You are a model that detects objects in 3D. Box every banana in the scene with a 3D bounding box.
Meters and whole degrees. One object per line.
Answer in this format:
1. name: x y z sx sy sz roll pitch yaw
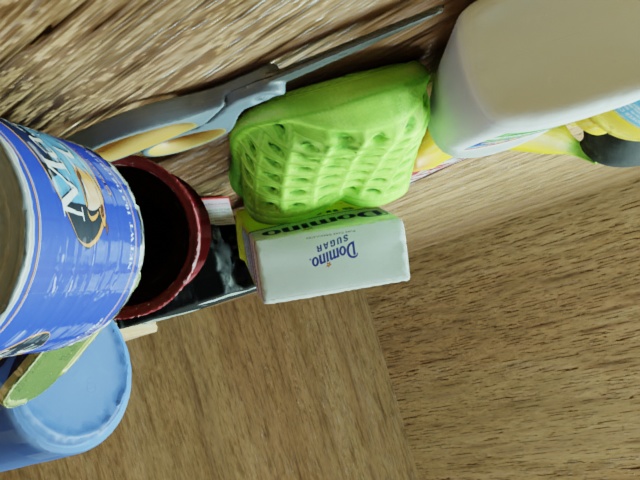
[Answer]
1. banana: 0.116 -0.076 0.761 0.197 0.037 0.070 -7 -155 -36

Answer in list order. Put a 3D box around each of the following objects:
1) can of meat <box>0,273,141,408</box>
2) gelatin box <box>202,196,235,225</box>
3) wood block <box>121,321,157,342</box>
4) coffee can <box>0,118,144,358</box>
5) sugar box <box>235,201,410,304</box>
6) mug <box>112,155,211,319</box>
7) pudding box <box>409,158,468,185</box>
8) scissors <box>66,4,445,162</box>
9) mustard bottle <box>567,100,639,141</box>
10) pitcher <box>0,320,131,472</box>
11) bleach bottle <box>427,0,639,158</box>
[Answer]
1. can of meat: -0.156 0.024 0.557 0.102 0.084 0.057 -50 167 10
2. gelatin box: -0.123 -0.011 0.877 0.073 0.030 0.089 -18 176 29
3. wood block: -0.247 0.064 0.998 0.091 0.090 0.205 -17 175 18
4. coffee can: -0.141 -0.001 0.438 0.103 0.103 0.140 -17 176 6
5. sugar box: -0.005 0.001 0.714 0.093 0.048 0.176 -9 -174 -8
6. mug: -0.122 -0.006 0.636 0.117 0.093 0.081 14 -177 3
7. pudding box: 0.058 -0.062 0.827 0.089 0.039 0.114 -12 174 -46
8. scissors: -0.029 -0.072 0.524 0.202 0.016 0.096 -17 178 14
9. mustard bottle: 0.203 -0.098 0.600 0.096 0.058 0.192 29 157 -20
10. pitcher: -0.244 0.100 0.762 0.243 0.149 0.144 -16 166 39
11. bleach bottle: 0.113 -0.085 0.592 0.102 0.068 0.251 -17 178 2
